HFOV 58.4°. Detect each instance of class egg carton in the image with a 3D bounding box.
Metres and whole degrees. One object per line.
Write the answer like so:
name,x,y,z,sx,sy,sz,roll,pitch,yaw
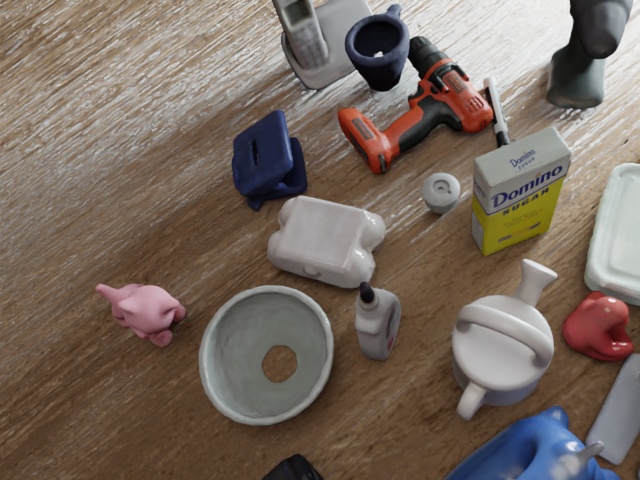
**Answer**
egg carton,0.007,0.003,0.750,0.150,0.069,0.107,13,70,18

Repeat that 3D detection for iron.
iron,0.168,0.270,0.556,0.258,0.142,0.118,-35,64,-4

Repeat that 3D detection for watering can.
watering can,0.189,0.102,0.595,0.100,0.194,0.173,5,68,15

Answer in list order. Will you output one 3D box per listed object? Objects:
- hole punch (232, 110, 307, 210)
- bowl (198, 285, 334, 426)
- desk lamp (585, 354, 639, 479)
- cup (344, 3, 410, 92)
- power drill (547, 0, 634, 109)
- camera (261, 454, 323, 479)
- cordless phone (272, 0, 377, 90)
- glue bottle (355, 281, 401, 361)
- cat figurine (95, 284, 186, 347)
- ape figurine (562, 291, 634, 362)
hole punch,-0.078,-0.113,0.809,0.101,0.091,0.108,-14,64,7
bowl,-0.058,0.144,0.700,0.167,0.075,0.167,-5,66,11
desk lamp,0.360,0.127,0.533,0.117,0.214,0.203,28,76,23
cup,0.093,-0.275,0.838,0.091,0.095,0.118,20,73,20
power drill,0.337,-0.262,0.712,0.075,0.209,0.230,7,68,16
camera,-0.048,0.310,0.611,0.137,0.101,0.143,-41,64,-6
cordless phone,0.006,-0.321,0.828,0.147,0.185,0.094,-34,64,-3
glue bottle,0.061,0.082,0.645,0.037,0.173,0.078,9,69,17
cat figurine,-0.233,0.087,0.742,0.127,0.118,0.067,21,73,21
ape figurine,0.310,0.090,0.629,0.076,0.092,0.078,-1,67,13
